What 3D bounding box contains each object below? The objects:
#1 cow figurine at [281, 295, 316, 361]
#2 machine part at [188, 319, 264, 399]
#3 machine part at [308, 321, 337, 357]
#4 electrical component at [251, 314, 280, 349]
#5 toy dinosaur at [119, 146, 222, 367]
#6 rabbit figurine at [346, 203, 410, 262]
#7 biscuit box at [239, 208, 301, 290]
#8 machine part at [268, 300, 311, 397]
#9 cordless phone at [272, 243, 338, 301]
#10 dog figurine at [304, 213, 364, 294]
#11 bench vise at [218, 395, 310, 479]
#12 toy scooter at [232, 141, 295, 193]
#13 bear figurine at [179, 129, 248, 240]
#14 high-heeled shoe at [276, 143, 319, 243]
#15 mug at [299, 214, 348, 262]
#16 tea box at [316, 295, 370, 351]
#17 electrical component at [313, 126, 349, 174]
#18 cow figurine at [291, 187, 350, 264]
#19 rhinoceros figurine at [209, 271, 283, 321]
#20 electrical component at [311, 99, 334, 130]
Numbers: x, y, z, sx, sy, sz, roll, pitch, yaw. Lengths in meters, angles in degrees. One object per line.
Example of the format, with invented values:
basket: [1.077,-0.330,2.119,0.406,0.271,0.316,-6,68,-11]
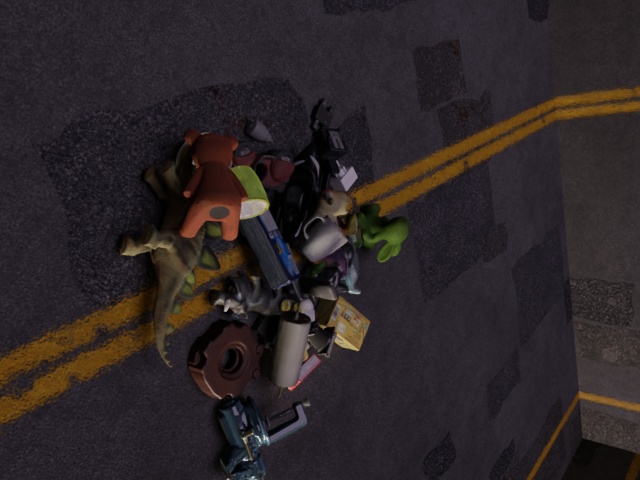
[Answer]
cow figurine: [-0.045,0.223,1.386,0.098,0.068,0.167,-19,109,-56]
machine part: [-0.209,0.269,1.216,0.179,0.056,0.179,-3,94,-46]
machine part: [0.002,0.246,1.363,0.138,0.039,0.084,45,62,-52]
electrical component: [-0.121,0.217,1.316,0.102,0.045,0.078,-51,128,-32]
toy dinosaur: [-0.287,0.011,1.080,0.198,0.105,0.471,26,74,-46]
rabbit figurine: [0.177,-0.019,1.533,0.121,0.170,0.159,-22,108,-44]
biscuit box: [-0.120,0.011,1.236,0.202,0.063,0.059,64,28,0]
machine part: [-0.073,0.259,1.282,0.079,0.079,0.243,-2,108,-47]
cordless phone: [-0.042,0.082,1.292,0.089,0.184,0.146,-33,116,-36]
dog figurine: [0.044,0.033,1.444,0.191,0.109,0.219,10,80,-44]
bench vise: [-0.123,0.450,1.248,0.241,0.129,0.223,-22,87,-20]
toy scooter: [-0.137,-0.151,1.256,0.184,0.075,0.135,5,88,-44]
bear figurine: [-0.213,-0.113,1.041,0.120,0.132,0.196,2,50,-26]
high-heeled shoe: [-0.052,-0.117,1.293,0.086,0.145,0.248,14,97,-6]
mug: [-0.003,-0.004,1.298,0.107,0.081,0.109,-41,128,3]
tea box: [0.058,0.227,1.494,0.169,0.068,0.098,46,61,-40]
electrical component: [0.033,-0.238,1.425,0.075,0.048,0.119,0,66,-46]
cow figurine: [0.002,-0.048,1.379,0.195,0.086,0.127,-48,125,-6]
rhinoceros figurine: [-0.172,0.131,1.242,0.190,0.073,0.112,18,87,-47]
electrical component: [0.006,-0.328,1.438,0.063,0.021,0.094,35,66,-43]
